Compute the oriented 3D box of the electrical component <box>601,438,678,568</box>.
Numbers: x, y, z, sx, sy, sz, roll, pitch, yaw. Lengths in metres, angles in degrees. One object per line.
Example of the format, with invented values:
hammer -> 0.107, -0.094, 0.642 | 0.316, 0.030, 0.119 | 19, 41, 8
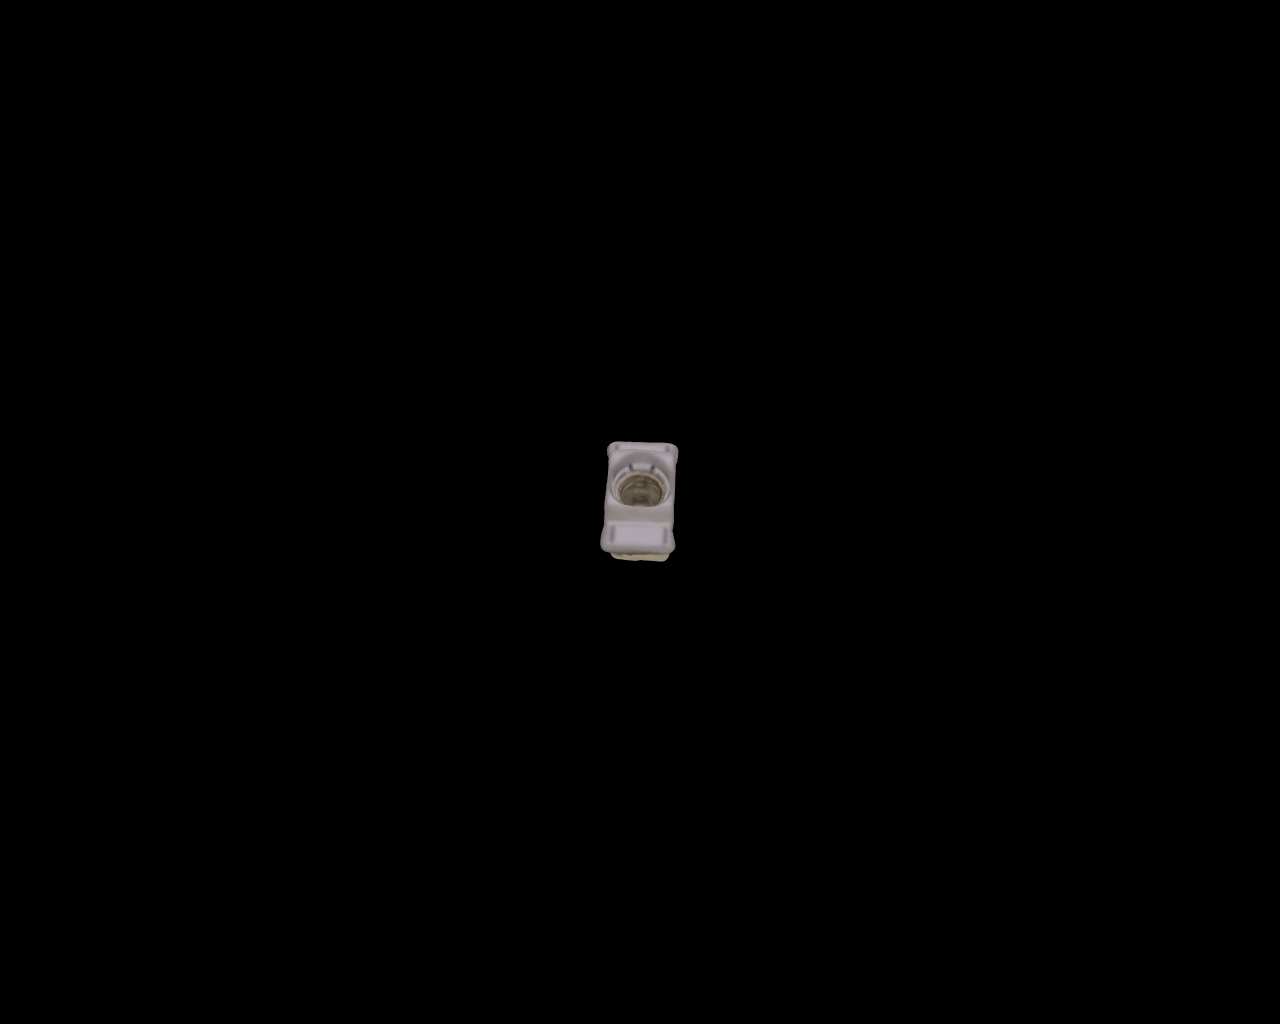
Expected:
electrical component -> 0.001, -0.003, 0.650 | 0.042, 0.081, 0.063 | 3, -36, 2
